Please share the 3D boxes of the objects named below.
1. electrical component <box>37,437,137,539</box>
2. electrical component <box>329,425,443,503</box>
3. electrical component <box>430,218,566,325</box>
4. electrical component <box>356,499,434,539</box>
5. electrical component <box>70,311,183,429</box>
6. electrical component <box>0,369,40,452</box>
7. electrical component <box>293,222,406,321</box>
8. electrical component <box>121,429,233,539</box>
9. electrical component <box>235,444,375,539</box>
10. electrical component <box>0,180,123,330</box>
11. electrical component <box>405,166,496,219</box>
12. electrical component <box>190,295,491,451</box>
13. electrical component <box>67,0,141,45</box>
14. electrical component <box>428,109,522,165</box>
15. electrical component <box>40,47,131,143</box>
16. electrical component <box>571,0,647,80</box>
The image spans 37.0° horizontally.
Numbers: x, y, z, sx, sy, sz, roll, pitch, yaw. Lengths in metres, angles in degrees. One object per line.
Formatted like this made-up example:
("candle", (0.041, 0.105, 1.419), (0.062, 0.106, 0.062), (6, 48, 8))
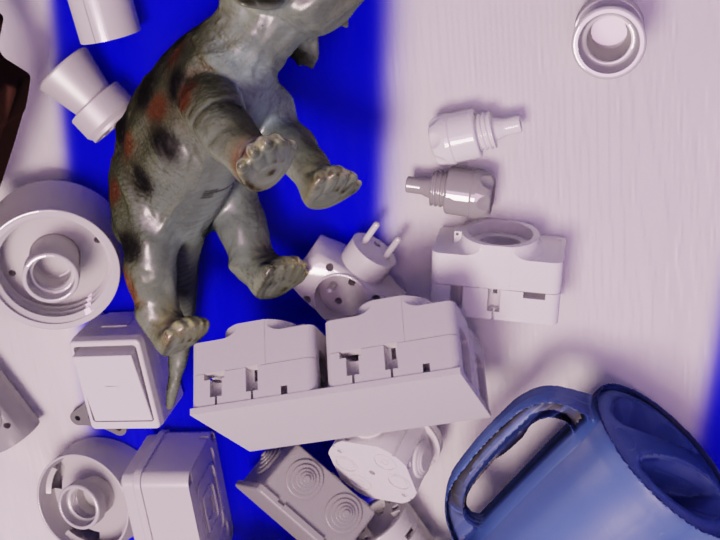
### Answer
("electrical component", (-0.225, 0.194, 0.929), (0.099, 0.064, 0.099), (4, 102, 18))
("electrical component", (0.019, 0.137, 0.828), (0.080, 0.051, 0.080), (18, 139, 16))
("electrical component", (0.097, -0.001, 0.758), (0.089, 0.050, 0.055), (5, 115, 11))
("electrical component", (0.028, 0.218, 0.872), (0.055, 0.055, 0.047), (-30, 108, 23))
("electrical component", (-0.185, 0.087, 0.859), (0.062, 0.061, 0.096), (-3, 113, 15))
("electrical component", (-0.327, 0.119, 0.917), (0.079, 0.044, 0.077), (-27, 105, 23))
("electrical component", (0.000, 0.000, 0.785), (0.077, 0.044, 0.079), (34, 117, -3))
("electrical component", (-0.150, 0.197, 0.891), (0.057, 0.078, 0.113), (-2, 113, 11))
("electrical component", (-0.043, 0.181, 0.852), (0.100, 0.100, 0.048), (43, 72, -7))
("electrical component", (-0.230, -0.006, 0.808), (0.108, 0.060, 0.108), (-4, 116, -9))
("electrical component", (0.062, -0.056, 0.751), (0.061, 0.035, 0.035), (9, 116, 12))
("electrical component", (-0.012, 0.074, 0.757), (0.186, 0.060, 0.105), (-10, 155, 14))
("electrical component", (-0.183, -0.200, 0.738), (0.043, 0.043, 0.081), (-6, 112, 16))
("electrical component", (0.079, -0.093, 0.730), (0.061, 0.035, 0.035), (-10, 111, 15))
("electrical component", (-0.195, -0.125, 0.774), (0.045, 0.045, 0.055), (-38, 101, 25))
("electrical component", (0.156, -0.148, 0.675), (0.045, 0.055, 0.045), (5, 115, 11))
